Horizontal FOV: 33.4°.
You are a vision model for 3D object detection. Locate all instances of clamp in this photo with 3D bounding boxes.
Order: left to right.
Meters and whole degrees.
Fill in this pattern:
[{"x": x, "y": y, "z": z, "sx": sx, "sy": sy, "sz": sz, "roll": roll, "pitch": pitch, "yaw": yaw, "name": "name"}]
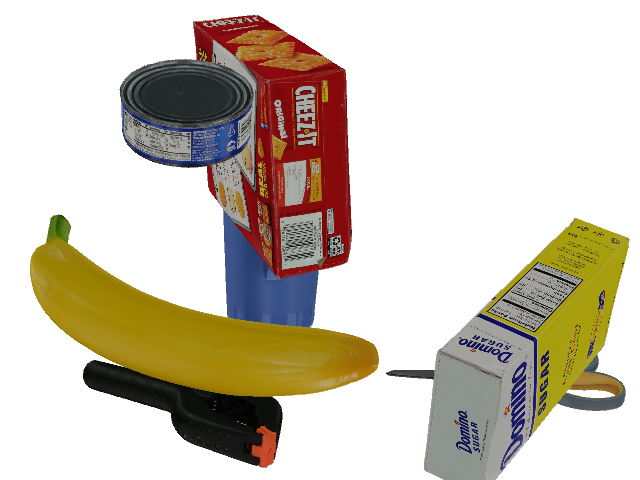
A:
[{"x": -0.088, "y": 0.138, "z": 0.929, "sx": 0.164, "sy": 0.036, "sz": 0.210, "roll": -6, "pitch": 18, "yaw": -39, "name": "clamp"}]

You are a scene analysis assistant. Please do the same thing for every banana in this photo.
[{"x": -0.072, "y": 0.038, "z": 0.525, "sx": 0.198, "sy": 0.069, "sz": 0.037, "roll": 23, "pitch": -37, "yaw": 16, "name": "banana"}]

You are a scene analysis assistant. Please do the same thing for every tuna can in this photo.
[{"x": -0.087, "y": -0.083, "z": 0.694, "sx": 0.086, "sy": 0.034, "sz": 0.086, "roll": 4, "pitch": 37, "yaw": -3, "name": "tuna can"}]

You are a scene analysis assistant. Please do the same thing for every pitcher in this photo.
[{"x": -0.057, "y": -0.008, "z": 1.289, "sx": 0.145, "sy": 0.243, "sz": 0.148, "roll": 12, "pitch": 16, "yaw": 37, "name": "pitcher"}]

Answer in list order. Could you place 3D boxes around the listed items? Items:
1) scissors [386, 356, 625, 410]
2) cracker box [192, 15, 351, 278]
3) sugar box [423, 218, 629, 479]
[{"x": 0.161, "y": 0.107, "z": 0.924, "sx": 0.202, "sy": 0.016, "sz": 0.096, "roll": 10, "pitch": 29, "yaw": 6, "name": "scissors"}, {"x": -0.043, "y": -0.088, "z": 0.899, "sx": 0.072, "sy": 0.164, "sz": 0.214, "roll": -10, "pitch": 26, "yaw": -17, "name": "cracker box"}, {"x": 0.128, "y": 0.066, "z": 0.647, "sx": 0.048, "sy": 0.093, "sz": 0.175, "roll": 21, "pitch": 38, "yaw": 27, "name": "sugar box"}]
